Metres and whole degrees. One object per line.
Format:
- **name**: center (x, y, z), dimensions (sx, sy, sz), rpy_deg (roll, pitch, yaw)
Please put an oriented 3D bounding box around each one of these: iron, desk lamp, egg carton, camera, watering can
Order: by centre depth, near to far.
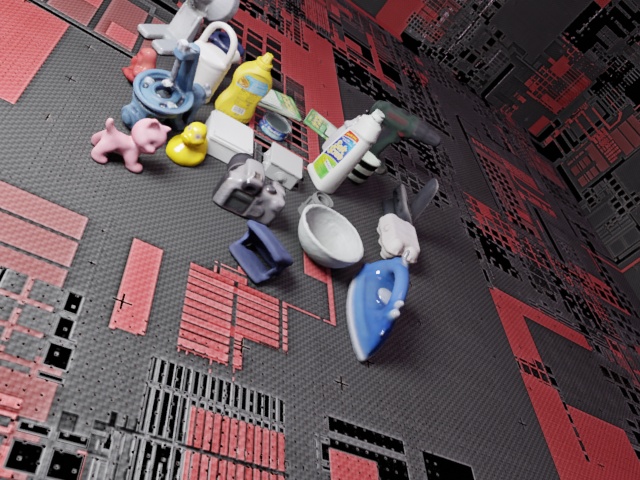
- **iron**: center (0.138, 0.128, 1.196), dimensions (0.119, 0.141, 0.258), rpy_deg (34, 32, -14)
- **camera**: center (-0.145, -0.125, 1.221), dimensions (0.144, 0.100, 0.136), rpy_deg (24, 36, -28)
- **watering can**: center (-0.261, -0.435, 1.374), dimensions (0.101, 0.193, 0.173), rpy_deg (36, 32, -11)
- **desk lamp**: center (-0.325, -0.586, 1.466), dimensions (0.118, 0.213, 0.204), rpy_deg (46, 31, 5)
- **egg carton**: center (0.200, -0.001, 1.491), dimensions (0.107, 0.069, 0.150), rpy_deg (27, 35, -24)

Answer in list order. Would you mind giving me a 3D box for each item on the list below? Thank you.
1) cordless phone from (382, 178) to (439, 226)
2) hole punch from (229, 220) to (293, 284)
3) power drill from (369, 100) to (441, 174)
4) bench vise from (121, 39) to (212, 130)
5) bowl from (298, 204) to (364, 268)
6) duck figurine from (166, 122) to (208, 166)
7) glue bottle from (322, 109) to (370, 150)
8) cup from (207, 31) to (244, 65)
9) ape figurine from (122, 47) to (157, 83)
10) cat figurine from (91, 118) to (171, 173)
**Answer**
- **cordless phone**: center (0.263, -0.115, 1.588), dimensions (0.094, 0.184, 0.147), rpy_deg (27, 35, -24)
- **hole punch**: center (-0.104, 0.014, 1.109), dimensions (0.108, 0.091, 0.101), rpy_deg (50, 32, 12)
- **power drill**: center (0.225, -0.307, 1.754), dimensions (0.230, 0.208, 0.076), rpy_deg (40, 31, -4)
- **bench vise**: center (-0.296, -0.329, 1.182), dimensions (0.121, 0.219, 0.207), rpy_deg (39, 31, -7)
- **bowl**: center (0.012, 0.005, 1.267), dimensions (0.168, 0.074, 0.167), rpy_deg (29, 34, -22)
- **duck figurine**: center (-0.265, -0.210, 1.202), dimensions (0.077, 0.086, 0.105), rpy_deg (45, 31, 3)
- **glue bottle**: center (0.083, -0.307, 1.629), dimensions (0.078, 0.173, 0.037), rpy_deg (10, 44, -42)
- **cup**: center (-0.274, -0.498, 1.531), dimensions (0.118, 0.094, 0.091), rpy_deg (8, 45, -43)
- **ape figurine**: center (-0.391, -0.386, 1.267), dimensions (0.076, 0.092, 0.078), rpy_deg (34, 32, -15)
- **cat figurine**: center (-0.343, -0.191, 1.062), dimensions (0.128, 0.117, 0.067), rpy_deg (12, 42, -40)
